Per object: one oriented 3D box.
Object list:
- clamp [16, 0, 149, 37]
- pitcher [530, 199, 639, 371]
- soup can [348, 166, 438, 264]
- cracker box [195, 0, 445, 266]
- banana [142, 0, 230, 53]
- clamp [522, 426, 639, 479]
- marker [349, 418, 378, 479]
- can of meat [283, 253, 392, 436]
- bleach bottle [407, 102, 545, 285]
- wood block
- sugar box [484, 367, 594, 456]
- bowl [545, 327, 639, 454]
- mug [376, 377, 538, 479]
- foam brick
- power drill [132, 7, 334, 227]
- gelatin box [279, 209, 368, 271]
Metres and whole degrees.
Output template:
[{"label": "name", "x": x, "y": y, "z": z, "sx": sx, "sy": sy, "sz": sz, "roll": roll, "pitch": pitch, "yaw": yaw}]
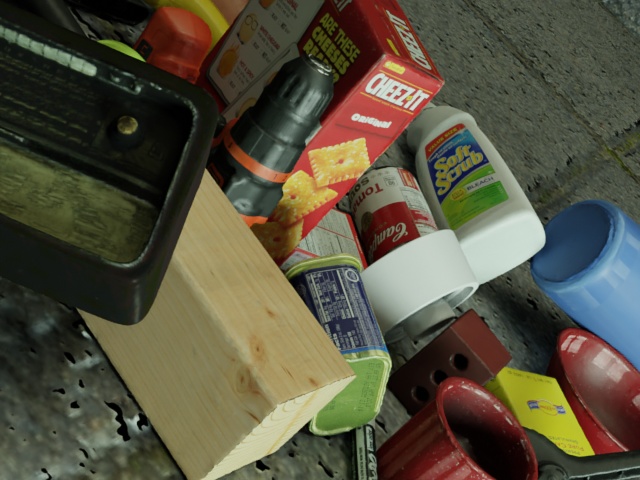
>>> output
[{"label": "clamp", "x": -0.233, "y": -0.221, "z": 0.885, "sx": 0.210, "sy": 0.036, "sz": 0.164, "roll": 42, "pitch": 26, "yaw": -13}, {"label": "pitcher", "x": 0.332, "y": 0.063, "z": 1.078, "sx": 0.242, "sy": 0.149, "sz": 0.145, "roll": 37, "pitch": 19, "yaw": -30}, {"label": "soup can", "x": 0.069, "y": -0.010, "z": 0.963, "sx": 0.068, "sy": 0.069, "sz": 0.102, "roll": 22, "pitch": 34, "yaw": -35}, {"label": "cracker box", "x": -0.021, "y": -0.104, "z": 0.815, "sx": 0.072, "sy": 0.214, "sz": 0.164, "roll": 16, "pitch": 38, "yaw": -40}, {"label": "banana", "x": -0.107, "y": -0.170, "z": 0.924, "sx": 0.197, "sy": 0.069, "sz": 0.037, "roll": 48, "pitch": -1, "yaw": -14}, {"label": "clamp", "x": 0.172, "y": 0.195, "z": 0.791, "sx": 0.171, "sy": 0.039, "sz": 0.120, "roll": 10, "pitch": 50, "yaw": 9}, {"label": "marker", "x": 0.031, "y": 0.164, "z": 0.725, "sx": 0.020, "sy": 0.020, "sz": 0.121, "roll": 32, "pitch": 30, "yaw": -22}, {"label": "can of meat", "x": 0.009, "y": 0.074, "z": 0.736, "sx": 0.057, "sy": 0.102, "sz": 0.084, "roll": -9, "pitch": 53, "yaw": -13}, {"label": "bleach bottle", "x": 0.143, "y": -0.065, "z": 1.124, "sx": 0.068, "sy": 0.102, "sz": 0.251, "roll": 57, "pitch": 7, "yaw": -41}, {"label": "wood block", "x": -0.084, "y": 0.036, "z": 0.672, "sx": 0.206, "sy": 0.091, "sz": 0.090, "roll": 53, "pitch": 29, "yaw": 17}, {"label": "sugar box", "x": 0.191, "y": 0.190, "z": 0.873, "sx": 0.093, "sy": 0.048, "sz": 0.176, "roll": 15, "pitch": 37, "yaw": -40}, {"label": "bowl", "x": 0.262, "y": 0.161, "z": 0.995, "sx": 0.162, "sy": 0.055, "sz": 0.162, "roll": 32, "pitch": 30, "yaw": -21}, {"label": "mug", "x": 0.100, "y": 0.164, "z": 0.748, "sx": 0.117, "sy": 0.082, "sz": 0.093, "roll": 38, "pitch": 28, "yaw": -10}, {"label": "foam brick", "x": 0.102, "y": 0.102, "z": 0.842, "sx": 0.053, "sy": 0.078, "sz": 0.051, "roll": 49, "pitch": 27, "yaw": 10}, {"label": "power drill", "x": -0.080, "y": -0.091, "z": 0.774, "sx": 0.057, "sy": 0.185, "sz": 0.188, "roll": 17, "pitch": 29, "yaw": -43}, {"label": "gelatin box", "x": -0.006, "y": 0.001, "z": 0.890, "sx": 0.089, "sy": 0.030, "sz": 0.073, "roll": 20, "pitch": 37, "yaw": -37}]
